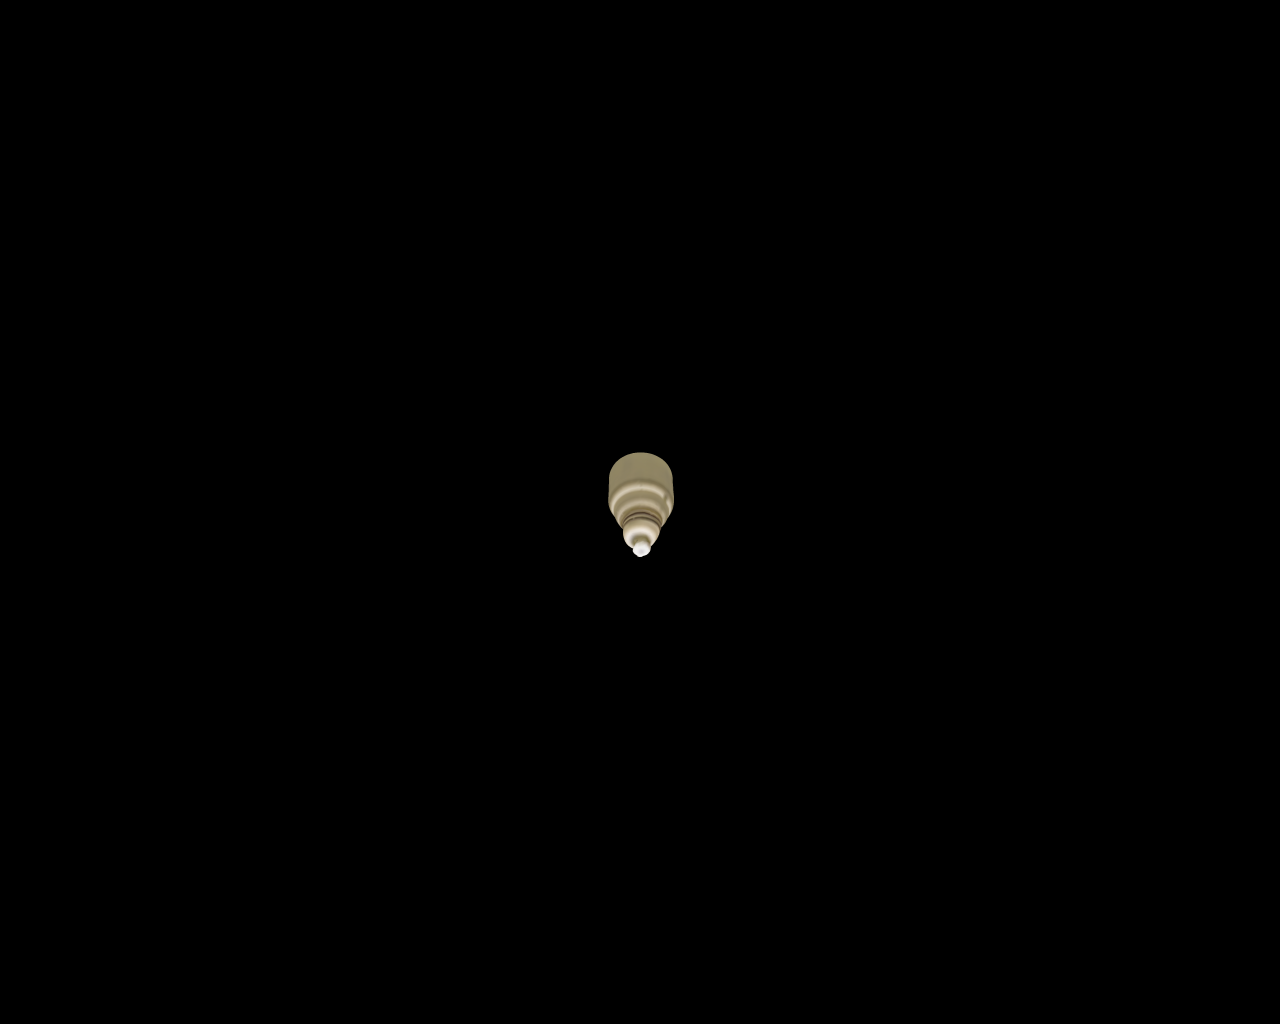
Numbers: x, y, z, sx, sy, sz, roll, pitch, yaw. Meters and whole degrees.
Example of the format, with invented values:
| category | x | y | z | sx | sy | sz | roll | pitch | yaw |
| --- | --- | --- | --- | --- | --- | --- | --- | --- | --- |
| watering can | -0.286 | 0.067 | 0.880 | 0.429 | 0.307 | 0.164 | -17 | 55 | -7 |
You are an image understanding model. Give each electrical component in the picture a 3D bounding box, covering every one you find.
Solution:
| category | x | y | z | sx | sy | sz | roll | pitch | yaw |
| --- | --- | --- | --- | --- | --- | --- | --- | --- | --- |
| electrical component | 0.001 | -0.003 | 0.650 | 0.040 | 0.040 | 0.078 | 0 | 40 | 0 |
